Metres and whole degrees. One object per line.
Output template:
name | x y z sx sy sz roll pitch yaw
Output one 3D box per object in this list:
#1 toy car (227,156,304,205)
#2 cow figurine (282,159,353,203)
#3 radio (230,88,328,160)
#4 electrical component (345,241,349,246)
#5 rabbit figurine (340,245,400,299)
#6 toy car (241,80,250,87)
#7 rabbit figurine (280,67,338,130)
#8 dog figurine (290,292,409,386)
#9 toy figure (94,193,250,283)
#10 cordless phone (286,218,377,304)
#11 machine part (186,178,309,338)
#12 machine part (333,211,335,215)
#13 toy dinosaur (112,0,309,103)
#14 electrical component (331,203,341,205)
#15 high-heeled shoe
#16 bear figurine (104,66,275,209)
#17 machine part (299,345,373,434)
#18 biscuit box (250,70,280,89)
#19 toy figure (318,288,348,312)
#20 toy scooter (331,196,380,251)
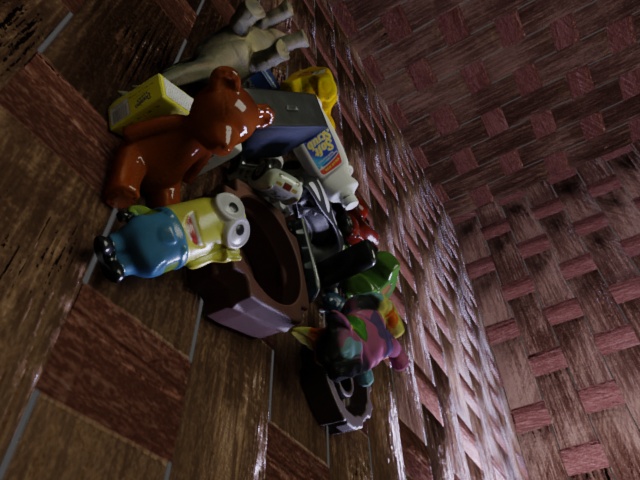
toy car | -0.094 -0.096 0.875 0.073 0.056 0.202 27 -4 -30
cow figurine | -0.008 -0.143 1.163 0.195 0.085 0.127 -11 61 -39
radio | -0.099 -0.199 0.945 0.229 0.131 0.073 -16 83 -56
electrical component | 0.073 0.053 1.274 0.119 0.048 0.075 54 23 -32
rabbit figurine | 0.081 0.065 1.163 0.170 0.121 0.159 39 -13 26
toy car | -0.130 -0.250 1.095 0.202 0.053 0.089 41 37 -58
rabbit figurine | -0.015 -0.299 1.227 0.162 0.122 0.173 -95 170 -66
dog figurine | 0.047 0.143 0.860 0.219 0.108 0.191 37 36 -46
toy figure | -0.165 -0.008 0.614 0.180 0.089 0.082 -22 124 -34
cordless phone | 0.003 0.018 0.934 0.088 0.184 0.146 28 42 -53
machine part | -0.107 0.030 0.786 0.201 0.087 0.201 36 35 -52
machine part | 0.042 -0.070 1.357 0.138 0.039 0.084 44 38 -51
toy dinosaur | -0.150 -0.297 0.880 0.105 0.199 0.471 61 28 -11
electrical component | 0.013 -0.116 1.254 0.045 0.102 0.078 30 66 -58
high-heeled shoe | -0.002 -0.003 1.021 0.145 0.086 0.248 -57 132 -85
bear figurine | -0.154 -0.110 0.661 0.120 0.196 0.132 43 30 -53
machine part | 0.028 0.243 0.930 0.179 0.056 0.179 50 26 -36
biscuit box | -0.115 -0.322 1.205 0.202 0.059 0.063 52 24 -34
toy figure | 0.054 0.151 1.089 0.154 0.058 0.064 47 47 -46
toy scooter | 0.088 -0.034 1.247 0.135 0.075 0.184 44 21 -17
